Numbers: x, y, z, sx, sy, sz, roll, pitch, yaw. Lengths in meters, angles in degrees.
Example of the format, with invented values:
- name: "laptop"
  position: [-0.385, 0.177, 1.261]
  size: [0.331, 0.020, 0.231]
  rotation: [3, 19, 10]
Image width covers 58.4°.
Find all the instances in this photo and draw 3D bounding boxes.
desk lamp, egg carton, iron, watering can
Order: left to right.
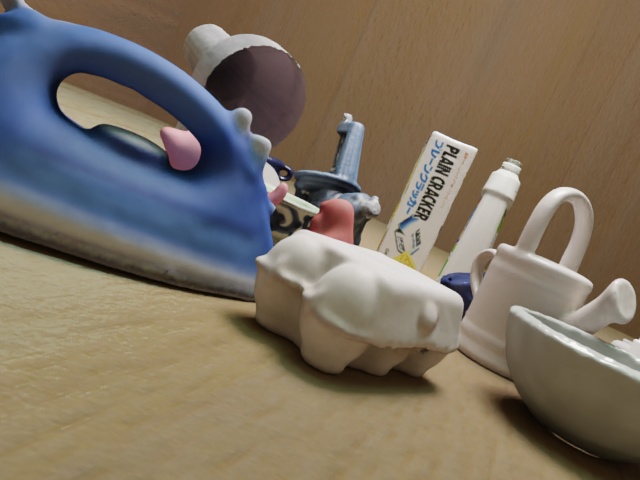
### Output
- name: "iron"
  position: [-0.121, -0.059, 0.387]
  size: [0.259, 0.141, 0.118]
  rotation: [21, 7, -24]
- name: "desk lamp"
  position: [-0.130, -0.135, 0.645]
  size: [0.118, 0.213, 0.202]
  rotation: [18, 9, -43]
- name: "egg carton"
  position: [0.030, 0.046, 0.395]
  size: [0.107, 0.069, 0.151]
  rotation: [29, 8, 40]
- name: "watering can"
  position: [0.226, 0.043, 0.576]
  size: [0.172, 0.194, 0.101]
  rotation: [28, 8, 34]

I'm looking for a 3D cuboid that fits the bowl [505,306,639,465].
- name: "bowl"
  position: [0.210, 0.119, 0.438]
  size: [0.167, 0.075, 0.167]
  rotation: [24, 6, -3]

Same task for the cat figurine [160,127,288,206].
- name: "cat figurine"
  position: [-0.092, -0.051, 0.526]
  size: [0.128, 0.118, 0.067]
  rotation: [23, 6, -11]

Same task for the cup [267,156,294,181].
- name: "cup"
  position: [-0.118, -0.121, 1.111]
  size: [0.118, 0.095, 0.091]
  rotation: [23, 6, -9]

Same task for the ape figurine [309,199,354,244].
- name: "ape figurine"
  position: [0.005, 0.002, 0.566]
  size: [0.076, 0.092, 0.078]
  rotation: [27, 7, 27]

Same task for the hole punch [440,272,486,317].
- name: "hole punch"
  position: [0.210, 0.070, 0.768]
  size: [0.101, 0.091, 0.109]
  rotation: [25, 6, 7]

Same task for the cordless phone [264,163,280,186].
- name: "cordless phone"
  position: [-0.105, -0.143, 0.931]
  size: [0.093, 0.185, 0.148]
  rotation: [29, 8, 38]

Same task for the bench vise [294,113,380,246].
- name: "bench vise"
  position: [0.047, -0.101, 0.990]
  size: [0.206, 0.220, 0.122]
  rotation: [28, 8, 33]
